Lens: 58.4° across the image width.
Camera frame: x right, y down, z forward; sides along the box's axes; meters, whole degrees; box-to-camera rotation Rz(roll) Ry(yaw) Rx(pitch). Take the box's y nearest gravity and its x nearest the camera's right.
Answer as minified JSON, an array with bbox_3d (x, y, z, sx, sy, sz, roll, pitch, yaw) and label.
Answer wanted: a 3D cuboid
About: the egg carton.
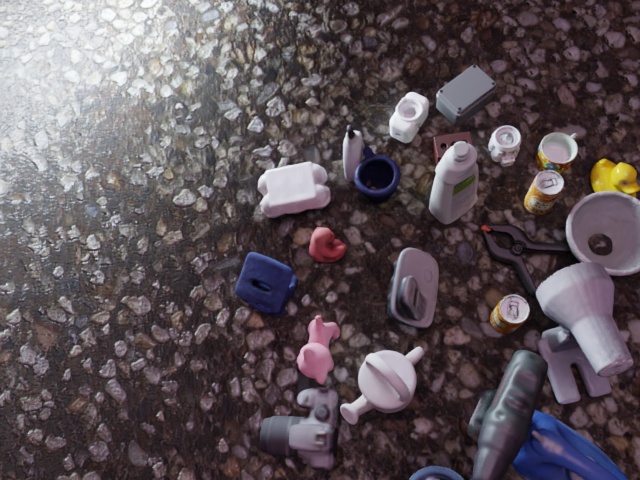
[{"bbox_3d":[-0.055,-0.104,1.206,0.150,0.069,0.107,-12,69,3],"label":"egg carton"}]

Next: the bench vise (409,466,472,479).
[{"bbox_3d":[0.222,0.409,0.908,0.207,0.220,0.121,-24,69,-1],"label":"bench vise"}]

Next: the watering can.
[{"bbox_3d":[0.113,0.250,0.992,0.100,0.194,0.173,24,75,15],"label":"watering can"}]

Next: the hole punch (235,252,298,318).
[{"bbox_3d":[-0.106,0.090,1.132,0.108,0.091,0.101,22,75,14],"label":"hole punch"}]

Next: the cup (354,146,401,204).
[{"bbox_3d":[0.114,-0.126,1.178,0.091,0.095,0.117,-19,69,0],"label":"cup"}]

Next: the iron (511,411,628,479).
[{"bbox_3d":[0.436,0.381,0.932,0.257,0.141,0.119,30,77,16],"label":"iron"}]

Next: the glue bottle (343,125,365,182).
[{"bbox_3d":[0.068,-0.186,1.164,0.037,0.173,0.078,7,72,10],"label":"glue bottle"}]

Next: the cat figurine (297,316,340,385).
[{"bbox_3d":[-0.006,0.204,1.065,0.067,0.118,0.128,5,71,9],"label":"cat figurine"}]

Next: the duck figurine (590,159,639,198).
[{"bbox_3d":[0.584,-0.122,1.121,0.077,0.086,0.104,-28,69,-3],"label":"duck figurine"}]

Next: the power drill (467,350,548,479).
[{"bbox_3d":[0.300,0.298,0.943,0.075,0.208,0.230,24,75,15],"label":"power drill"}]

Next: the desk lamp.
[{"bbox_3d":[0.446,0.161,0.971,0.118,0.214,0.203,-15,69,2],"label":"desk lamp"}]

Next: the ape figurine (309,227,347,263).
[{"bbox_3d":[0.011,0.004,1.147,0.076,0.092,0.077,-25,69,-2],"label":"ape figurine"}]

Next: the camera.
[{"bbox_3d":[-0.037,0.337,1.030,0.136,0.101,0.143,0,71,8],"label":"camera"}]

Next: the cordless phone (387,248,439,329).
[{"bbox_3d":[0.172,0.077,1.051,0.094,0.185,0.147,5,71,10],"label":"cordless phone"}]

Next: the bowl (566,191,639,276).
[{"bbox_3d":[0.546,-0.004,1.090,0.167,0.075,0.167,-2,70,7],"label":"bowl"}]
